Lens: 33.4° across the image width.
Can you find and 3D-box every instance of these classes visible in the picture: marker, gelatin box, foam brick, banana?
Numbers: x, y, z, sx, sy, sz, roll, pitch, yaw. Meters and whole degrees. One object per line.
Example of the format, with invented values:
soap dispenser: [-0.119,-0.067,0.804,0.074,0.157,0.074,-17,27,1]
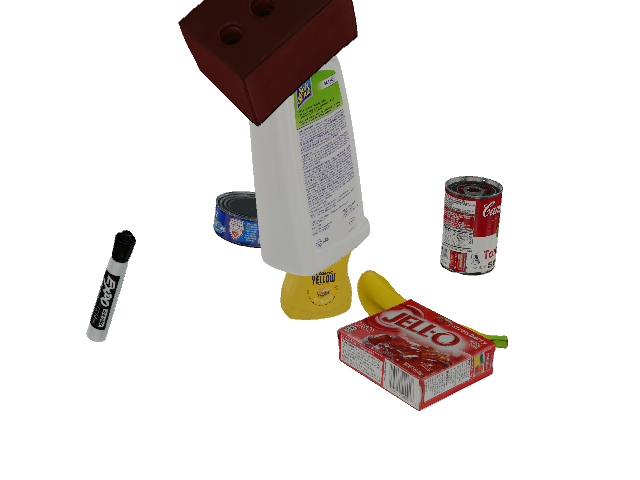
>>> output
marker: [-0.191,0.042,0.975,0.020,0.121,0.020,17,30,-10]
gelatin box: [0.067,0.078,0.759,0.073,0.030,0.089,-19,31,-34]
foam brick: [-0.027,-0.112,0.566,0.053,0.078,0.051,43,-9,19]
banana: [0.089,0.075,1.054,0.069,0.037,0.198,2,19,-42]

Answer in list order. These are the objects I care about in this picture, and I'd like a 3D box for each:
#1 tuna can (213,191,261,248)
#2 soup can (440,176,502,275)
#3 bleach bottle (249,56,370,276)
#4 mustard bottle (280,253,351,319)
tuna can: [-0.070,-0.022,1.132,0.086,0.034,0.086,8,20,-3]
soup can: [0.178,-0.017,1.269,0.068,0.102,0.068,1,23,-1]
bleach bottle: [-0.013,-0.101,0.858,0.068,0.251,0.102,17,36,33]
mustard bottle: [-0.002,0.010,1.430,0.096,0.192,0.058,-5,26,-18]
